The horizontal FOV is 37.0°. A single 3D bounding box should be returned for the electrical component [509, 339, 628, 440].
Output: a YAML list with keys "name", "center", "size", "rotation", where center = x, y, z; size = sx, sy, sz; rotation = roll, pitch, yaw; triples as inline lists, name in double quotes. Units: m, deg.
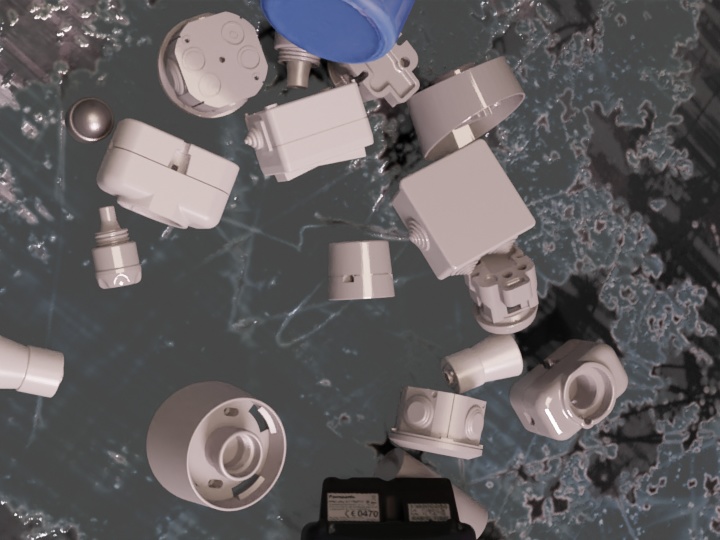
- name: "electrical component"
  center: [0.193, 0.108, 0.978]
  size: [0.095, 0.059, 0.053]
  rotation: [-36, 105, -18]

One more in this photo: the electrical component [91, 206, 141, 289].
- name: "electrical component"
  center: [-0.188, -0.018, 0.822]
  size: [0.035, 0.035, 0.061]
  rotation: [-11, 94, -23]

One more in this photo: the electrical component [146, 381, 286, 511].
- name: "electrical component"
  center: [-0.111, 0.141, 0.858]
  size: [0.099, 0.064, 0.099]
  rotation: [-5, 98, -36]

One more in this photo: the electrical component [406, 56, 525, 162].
- name: "electrical component"
  center: [0.089, -0.137, 0.906]
  size: [0.099, 0.099, 0.064]
  rotation: [-26, 95, -21]

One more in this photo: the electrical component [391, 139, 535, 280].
- name: "electrical component"
  center: [0.086, -0.050, 0.919]
  size: [0.100, 0.048, 0.099]
  rotation: [-29, 82, -19]

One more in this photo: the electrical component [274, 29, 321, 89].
- name: "electrical component"
  center: [-0.049, -0.179, 0.872]
  size: [0.043, 0.043, 0.062]
  rotation: [4, 91, -24]

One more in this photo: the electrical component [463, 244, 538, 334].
- name: "electrical component"
  center: [0.124, 0.018, 0.940]
  size: [0.058, 0.078, 0.057]
  rotation: [-22, 125, -10]

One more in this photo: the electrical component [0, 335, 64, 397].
- name: "electrical component"
  center: [-0.253, 0.071, 0.794]
  size: [0.065, 0.044, 0.044]
  rotation: [17, 85, -28]

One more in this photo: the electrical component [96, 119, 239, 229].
- name: "electrical component"
  center: [-0.149, -0.069, 0.826]
  size: [0.095, 0.054, 0.059]
  rotation: [23, 83, -22]

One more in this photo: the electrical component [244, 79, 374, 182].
- name: "electrical component"
  center: [-0.046, -0.108, 0.865]
  size: [0.096, 0.062, 0.061]
  rotation: [-21, 100, -21]

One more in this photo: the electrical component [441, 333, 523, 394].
- name: "electrical component"
  center: [0.105, 0.084, 0.950]
  size: [0.065, 0.044, 0.044]
  rotation: [-20, 100, -17]

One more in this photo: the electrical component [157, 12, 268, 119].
- name: "electrical component"
  center: [-0.115, -0.160, 0.839]
  size: [0.080, 0.051, 0.080]
  rotation: [-1, 92, -23]

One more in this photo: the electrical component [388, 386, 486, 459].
- name: "electrical component"
  center: [0.067, 0.130, 0.914]
  size: [0.080, 0.080, 0.051]
  rotation: [14, 81, -23]

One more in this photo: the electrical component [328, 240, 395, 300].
- name: "electrical component"
  center: [0.000, 0.000, 0.894]
  size: [0.055, 0.055, 0.047]
  rotation: [-3, 90, -23]

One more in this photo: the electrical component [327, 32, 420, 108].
- name: "electrical component"
  center: [0.007, -0.171, 0.889]
  size: [0.058, 0.057, 0.078]
  rotation: [-45, 108, -15]
